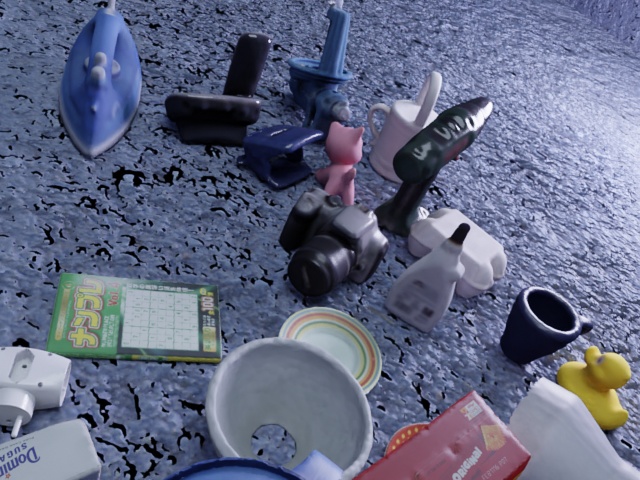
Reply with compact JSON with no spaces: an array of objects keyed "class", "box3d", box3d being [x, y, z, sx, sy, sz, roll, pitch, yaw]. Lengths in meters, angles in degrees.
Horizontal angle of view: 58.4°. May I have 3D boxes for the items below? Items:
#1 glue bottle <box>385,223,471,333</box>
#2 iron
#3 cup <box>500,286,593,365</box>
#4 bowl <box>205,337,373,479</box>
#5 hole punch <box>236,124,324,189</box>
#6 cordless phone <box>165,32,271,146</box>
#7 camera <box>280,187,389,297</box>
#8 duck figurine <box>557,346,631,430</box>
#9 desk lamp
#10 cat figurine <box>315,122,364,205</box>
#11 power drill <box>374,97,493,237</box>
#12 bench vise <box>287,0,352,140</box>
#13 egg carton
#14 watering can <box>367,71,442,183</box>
[{"class":"glue bottle","box3d":[0.150,0.043,0.740,0.078,0.173,0.037,33,40,10]},{"class":"iron","box3d":[-0.323,-0.253,0.851,0.119,0.141,0.258,7,43,-21]},{"class":"cup","box3d":[0.303,0.128,0.786,0.118,0.095,0.091,13,41,-14]},{"class":"bowl","box3d":[-0.037,0.184,0.566,0.168,0.074,0.167,14,40,-12]},{"class":"hole punch","box3d":[-0.064,-0.149,0.908,0.101,0.091,0.109,39,41,17]},{"class":"cordless phone","box3d":[-0.157,-0.248,0.896,0.148,0.185,0.094,-6,48,-32]},{"class":"camera","box3d":[0.007,0.003,0.769,0.143,0.101,0.137,35,41,13]},{"class":"duck figurine","box3d":[0.377,0.191,0.761,0.078,0.086,0.104,-2,46,-28]},{"class":"desk lamp","box3d":[0.218,0.255,0.509,0.203,0.213,0.118,43,43,21]},{"class":"cat figurine","box3d":[0.038,-0.127,0.915,0.067,0.117,0.127,11,41,-15]},{"class":"power drill","box3d":[0.172,-0.114,0.897,0.075,0.208,0.230,38,41,16]},{"class":"bench vise","box3d":[0.026,-0.301,1.021,0.122,0.219,0.207,-15,53,-38]},{"class":"egg carton","box3d":[0.211,0.017,0.882,0.150,0.069,0.107,42,42,20]},{"class":"watering can","box3d":[0.173,-0.202,1.007,0.173,0.194,0.100,7,42,-20]}]
